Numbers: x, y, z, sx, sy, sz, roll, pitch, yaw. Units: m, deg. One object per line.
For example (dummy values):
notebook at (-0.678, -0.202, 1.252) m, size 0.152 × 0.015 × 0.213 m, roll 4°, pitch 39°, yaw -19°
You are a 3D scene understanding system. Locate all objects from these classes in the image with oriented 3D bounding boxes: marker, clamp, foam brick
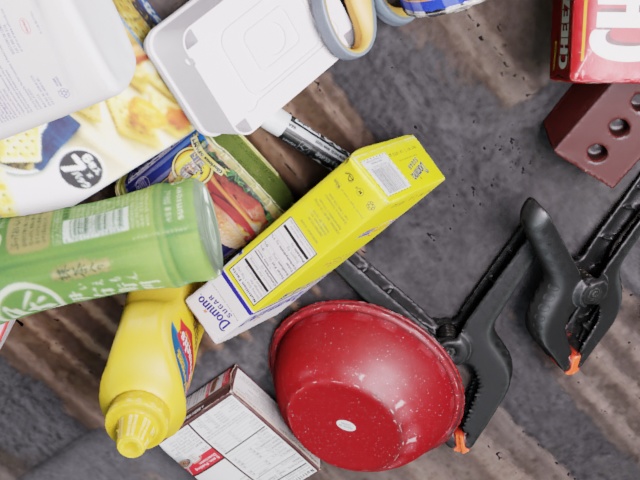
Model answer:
marker at (0.012, -0.057, 0.760) m, size 0.121 × 0.020 × 0.020 m, roll 31°, pitch 117°, yaw -15°
clamp at (0.107, 0.071, 0.820) m, size 0.165 × 0.036 × 0.210 m, roll -12°, pitch 116°, yaw 11°
clamp at (0.199, 0.022, 0.779) m, size 0.120 × 0.039 × 0.171 m, roll -17°, pitch 132°, yaw -11°
foam brick at (0.196, -0.085, 0.716) m, size 0.053 × 0.051 × 0.078 m, roll 29°, pitch 117°, yaw -14°

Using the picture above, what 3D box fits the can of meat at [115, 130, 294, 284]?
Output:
can of meat at (-0.079, -0.032, 0.758) m, size 0.084 × 0.057 × 0.102 m, roll -36°, pitch 113°, yaw 18°

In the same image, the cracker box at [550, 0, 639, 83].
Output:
cracker box at (0.251, -0.172, 0.624) m, size 0.213 × 0.072 × 0.164 m, roll 1°, pitch 99°, yaw 1°

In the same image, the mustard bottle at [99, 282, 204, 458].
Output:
mustard bottle at (-0.115, 0.082, 0.746) m, size 0.058 × 0.191 × 0.096 m, roll 2°, pitch 120°, yaw 1°

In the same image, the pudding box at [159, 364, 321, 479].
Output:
pudding box at (-0.066, 0.169, 0.884) m, size 0.090 × 0.039 × 0.113 m, roll -36°, pitch 115°, yaw 20°

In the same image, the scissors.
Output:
scissors at (0.020, -0.214, 0.662) m, size 0.096 × 0.016 × 0.202 m, roll -11°, pitch 99°, yaw -38°

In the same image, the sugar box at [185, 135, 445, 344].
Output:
sugar box at (-0.005, 0.001, 0.731) m, size 0.176 × 0.093 × 0.048 m, roll -43°, pitch 79°, yaw 32°

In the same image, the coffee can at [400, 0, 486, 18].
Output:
coffee can at (0.066, -0.216, 0.616) m, size 0.103 × 0.102 × 0.140 m, roll -22°, pitch 117°, yaw 14°

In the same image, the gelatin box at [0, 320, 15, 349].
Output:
gelatin box at (-0.239, 0.043, 0.798) m, size 0.030 × 0.073 × 0.089 m, roll 24°, pitch 119°, yaw -10°

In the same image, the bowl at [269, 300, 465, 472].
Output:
bowl at (0.027, 0.126, 0.818) m, size 0.162 × 0.055 × 0.162 m, roll 11°, pitch 127°, yaw 15°

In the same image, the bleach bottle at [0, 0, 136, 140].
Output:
bleach bottle at (-0.244, -0.098, 0.646) m, size 0.251 × 0.068 × 0.102 m, roll -16°, pitch 117°, yaw 15°
